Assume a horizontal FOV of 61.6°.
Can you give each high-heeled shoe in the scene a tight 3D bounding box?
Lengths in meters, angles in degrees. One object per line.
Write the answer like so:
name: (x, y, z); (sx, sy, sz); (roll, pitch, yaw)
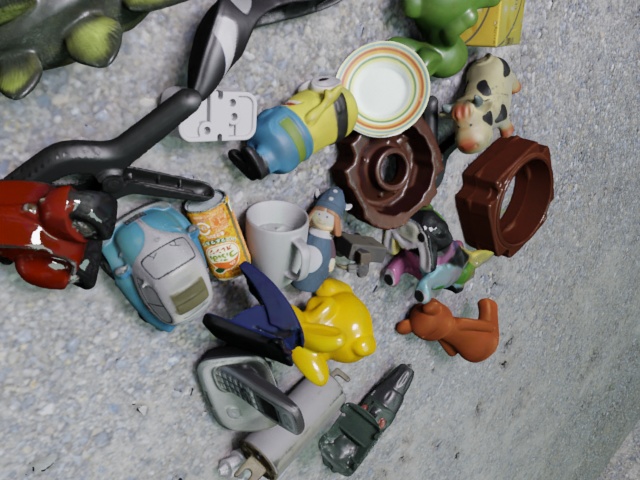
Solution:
high-heeled shoe: (-0.051, -0.233, 0.599); (0.145, 0.086, 0.248); (24, 73, -25)

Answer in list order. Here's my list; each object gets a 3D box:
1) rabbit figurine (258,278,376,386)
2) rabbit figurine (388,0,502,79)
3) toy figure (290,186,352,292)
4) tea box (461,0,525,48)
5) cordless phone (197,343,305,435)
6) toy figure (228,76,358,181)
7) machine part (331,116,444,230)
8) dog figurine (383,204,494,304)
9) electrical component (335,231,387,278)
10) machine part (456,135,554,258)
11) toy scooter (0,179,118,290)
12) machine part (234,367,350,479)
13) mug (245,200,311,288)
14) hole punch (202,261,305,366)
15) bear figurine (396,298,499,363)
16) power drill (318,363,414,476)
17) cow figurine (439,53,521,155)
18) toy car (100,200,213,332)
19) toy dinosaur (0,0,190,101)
rabbit figurine: (-0.016, 0.136, 0.779); (0.173, 0.162, 0.121); (13, 112, -26)
rabbit figurine: (0.177, -0.296, 0.771); (0.159, 0.121, 0.170); (-42, 145, -15)
toy figure: (0.000, -0.002, 0.773); (0.064, 0.058, 0.154); (15, 101, -18)
tea box: (0.253, -0.381, 0.807); (0.068, 0.098, 0.169); (-21, 119, -34)
cordless phone: (-0.075, 0.223, 0.723); (0.089, 0.184, 0.146); (-33, 126, -32)
toy figure: (-0.029, -0.138, 0.682); (0.180, 0.082, 0.089); (-45, 142, -23)
machine part: (0.101, -0.107, 0.804); (0.179, 0.056, 0.179); (-8, 107, -28)
dog figurine: (0.216, 0.016, 0.943); (0.219, 0.109, 0.191); (-16, 115, -40)
electrical component: (0.052, 0.018, 0.808); (0.078, 0.102, 0.045); (6, 108, -32)
machine part: (0.365, -0.082, 1.040); (0.201, 0.087, 0.200); (-40, 130, -19)
toy scooter: (-0.268, -0.006, 0.494); (0.135, 0.184, 0.075); (8, 65, -25)
machine part: (-0.039, 0.281, 0.833); (0.243, 0.079, 0.079); (-39, 130, -36)
mug: (-0.051, 0.016, 0.715); (0.081, 0.110, 0.107); (-26, 138, -38)
hole punch: (-0.068, 0.095, 0.667); (0.142, 0.116, 0.092); (94, 21, -65)
bear figurine: (0.248, 0.157, 1.040); (0.196, 0.132, 0.120); (28, 126, -16)
power drill: (0.080, 0.312, 0.935); (0.232, 0.086, 0.207); (-55, 166, 1)
cow figurine: (0.260, -0.219, 0.863); (0.127, 0.086, 0.195); (43, 56, -37)
toy car: (-0.175, 0.044, 0.617); (0.109, 0.103, 0.161); (-32, 124, -26)
toy dinosaur: (-0.178, -0.217, 0.438); (0.471, 0.199, 0.105); (-49, 135, -11)
